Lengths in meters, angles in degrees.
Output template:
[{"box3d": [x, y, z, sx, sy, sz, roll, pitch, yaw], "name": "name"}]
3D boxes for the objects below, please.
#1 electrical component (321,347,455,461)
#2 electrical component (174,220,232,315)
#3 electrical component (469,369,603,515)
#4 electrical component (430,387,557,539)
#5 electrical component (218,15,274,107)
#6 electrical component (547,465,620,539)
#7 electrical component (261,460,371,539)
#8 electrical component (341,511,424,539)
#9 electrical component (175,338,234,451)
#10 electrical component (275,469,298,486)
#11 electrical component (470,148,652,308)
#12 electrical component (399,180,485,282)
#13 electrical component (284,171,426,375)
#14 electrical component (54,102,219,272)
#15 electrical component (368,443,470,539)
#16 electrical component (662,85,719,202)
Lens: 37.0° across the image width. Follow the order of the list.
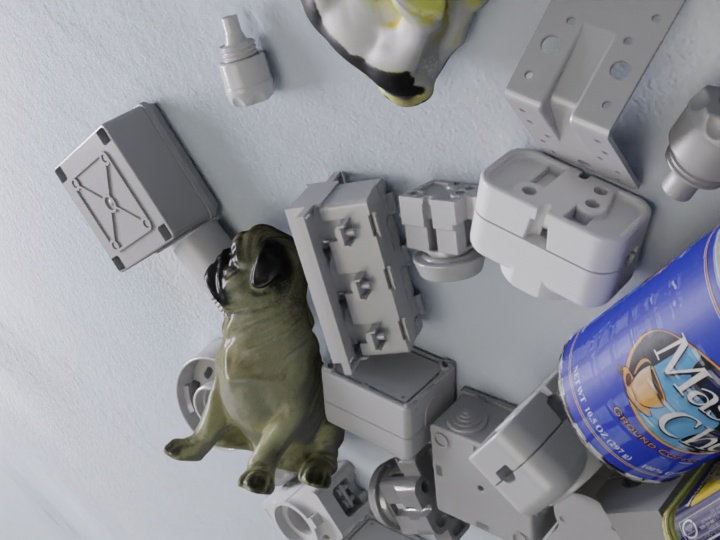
[{"box3d": [0.016, 0.092, 0.806, 0.096, 0.062, 0.061, 21, 131, 32], "name": "electrical component"}, {"box3d": [-0.110, 0.004, 0.879, 0.081, 0.043, 0.043, 52, 140, 2], "name": "electrical component"}, {"box3d": [0.124, 0.108, 0.688, 0.059, 0.095, 0.053, 46, 140, 9], "name": "electrical component"}, {"box3d": [0.099, 0.144, 0.774, 0.100, 0.048, 0.099, 18, 129, 35], "name": "electrical component"}, {"box3d": [-0.083, -0.147, 0.751, 0.035, 0.035, 0.061, 4, 118, 42], "name": "electrical component"}, {"box3d": [0.150, 0.198, 0.736, 0.052, 0.074, 0.138, 27, 138, 26], "name": "electrical component"}, {"box3d": [-0.040, 0.210, 0.950, 0.089, 0.056, 0.050, -26, 99, 50], "name": "electrical component"}, {"box3d": [0.018, 0.260, 0.925, 0.096, 0.062, 0.061, 19, 130, 34], "name": "electrical component"}, {"box3d": [-0.114, 0.111, 0.963, 0.099, 0.064, 0.099, 12, 114, 29], "name": "electrical component"}, {"box3d": [-0.079, 0.175, 0.971, 0.043, 0.043, 0.062, 50, 141, 4], "name": "electrical component"}, {"box3d": [0.116, -0.022, 0.634, 0.095, 0.054, 0.059, 29, 135, 26], "name": "electrical component"}, {"box3d": [0.056, -0.025, 0.697, 0.066, 0.048, 0.055, 10, 116, 40], "name": "electrical component"}, {"box3d": [0.000, 0.000, 0.753, 0.063, 0.078, 0.121, -6, 115, 22], "name": "electrical component"}, {"box3d": [-0.186, -0.067, 0.891, 0.109, 0.056, 0.108, -25, 99, 50], "name": "electrical component"}, {"box3d": [0.044, 0.175, 0.843, 0.057, 0.058, 0.078, -13, 108, 45], "name": "electrical component"}, {"box3d": [0.178, -0.061, 0.554, 0.043, 0.043, 0.062, 41, 140, 14], "name": "electrical component"}]
